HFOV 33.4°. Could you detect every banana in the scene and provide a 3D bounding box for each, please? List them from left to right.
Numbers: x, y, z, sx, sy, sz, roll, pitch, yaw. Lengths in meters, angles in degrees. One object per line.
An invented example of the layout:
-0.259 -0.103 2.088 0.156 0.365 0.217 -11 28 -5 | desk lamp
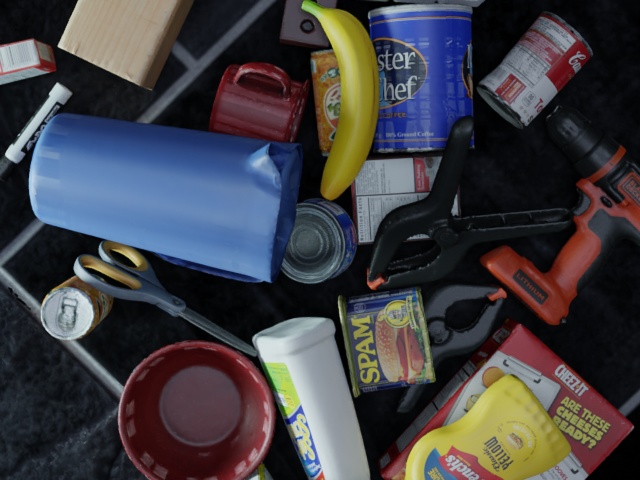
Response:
0.026 -0.138 1.039 0.070 0.037 0.198 -1 96 33 | banana

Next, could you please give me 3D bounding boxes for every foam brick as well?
-0.010 -0.235 1.078 0.053 0.051 0.078 9 95 -3 | foam brick

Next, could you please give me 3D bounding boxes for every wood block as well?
-0.167 -0.261 1.052 0.091 0.090 0.206 26 94 -3 | wood block

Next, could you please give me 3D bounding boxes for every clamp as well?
0.112 0.089 1.120 0.171 0.039 0.120 -40 99 3 | clamp
0.120 -0.023 1.051 0.210 0.036 0.164 -31 120 24 | clamp

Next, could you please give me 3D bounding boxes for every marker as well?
-0.298 -0.109 1.097 0.020 0.020 0.121 38 93 -5 | marker

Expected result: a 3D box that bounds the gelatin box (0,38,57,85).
-0.315 -0.175 1.063 0.089 0.073 0.030 -13 94 0 | gelatin box

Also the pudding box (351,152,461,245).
0.089 -0.044 1.106 0.113 0.039 0.090 -3 98 1 | pudding box

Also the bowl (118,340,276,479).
-0.126 0.179 1.111 0.162 0.055 0.162 0 95 -2 | bowl

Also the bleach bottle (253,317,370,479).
0.009 0.206 1.095 0.068 0.103 0.251 -22 97 -25 | bleach bottle

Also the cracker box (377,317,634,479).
0.190 0.213 1.117 0.164 0.072 0.214 42 92 -5 | cracker box

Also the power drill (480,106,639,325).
0.256 -0.020 1.104 0.184 0.057 0.187 44 93 -2 | power drill

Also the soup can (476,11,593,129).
0.216 -0.172 1.083 0.068 0.068 0.102 42 93 -5 | soup can

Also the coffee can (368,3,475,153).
0.101 -0.159 1.063 0.103 0.103 0.140 -2 95 -2 | coffee can

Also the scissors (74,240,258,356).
-0.154 0.054 1.093 0.201 0.096 0.016 24 117 -17 | scissors

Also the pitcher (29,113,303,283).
-0.143 -0.040 1.016 0.243 0.145 0.149 11 97 5 | pitcher

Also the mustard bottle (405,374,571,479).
0.143 0.224 1.050 0.191 0.058 0.096 -36 95 1 | mustard bottle

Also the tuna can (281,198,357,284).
-0.007 0.001 1.094 0.086 0.033 0.086 3 99 22 | tuna can

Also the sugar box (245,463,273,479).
-0.052 0.291 1.063 0.048 0.176 0.093 -31 96 1 | sugar box

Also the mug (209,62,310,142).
-0.060 -0.133 1.059 0.081 0.117 0.093 17 60 1 | mug

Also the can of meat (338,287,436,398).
0.068 0.101 1.079 0.084 0.057 0.102 -9 97 4 | can of meat
